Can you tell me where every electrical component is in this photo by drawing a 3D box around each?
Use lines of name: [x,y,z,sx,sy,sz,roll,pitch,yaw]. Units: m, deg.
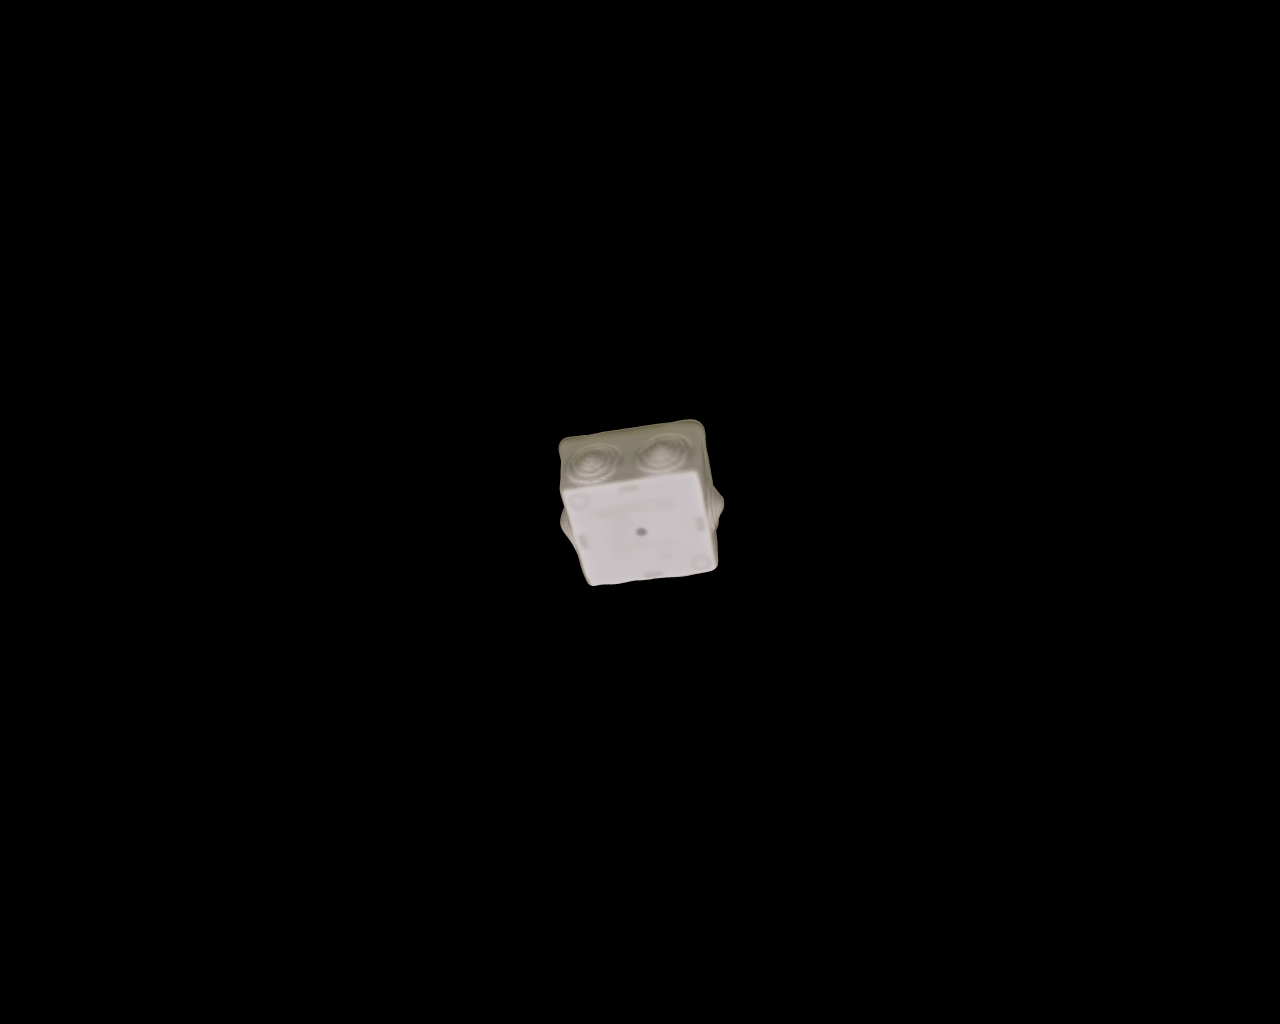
electrical component: [0.001,-0.003,0.650,0.100,0.099,0.048,-7,40,6]
